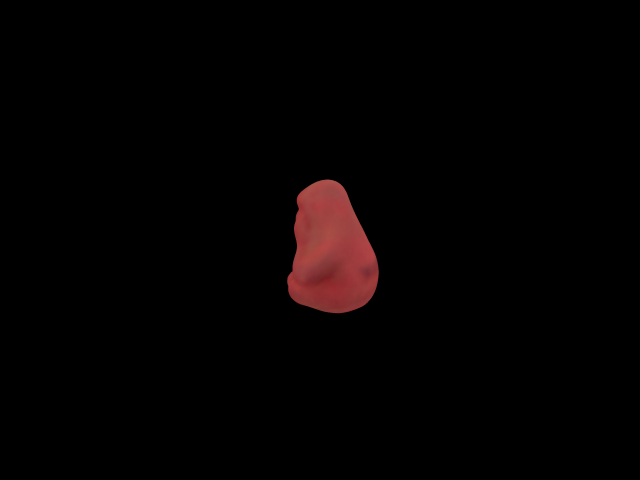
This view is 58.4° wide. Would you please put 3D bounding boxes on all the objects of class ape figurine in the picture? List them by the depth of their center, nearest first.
[{"bbox_3d":[0.004,0.001,0.400,0.076,0.092,0.078,12,27,25],"label":"ape figurine"}]
